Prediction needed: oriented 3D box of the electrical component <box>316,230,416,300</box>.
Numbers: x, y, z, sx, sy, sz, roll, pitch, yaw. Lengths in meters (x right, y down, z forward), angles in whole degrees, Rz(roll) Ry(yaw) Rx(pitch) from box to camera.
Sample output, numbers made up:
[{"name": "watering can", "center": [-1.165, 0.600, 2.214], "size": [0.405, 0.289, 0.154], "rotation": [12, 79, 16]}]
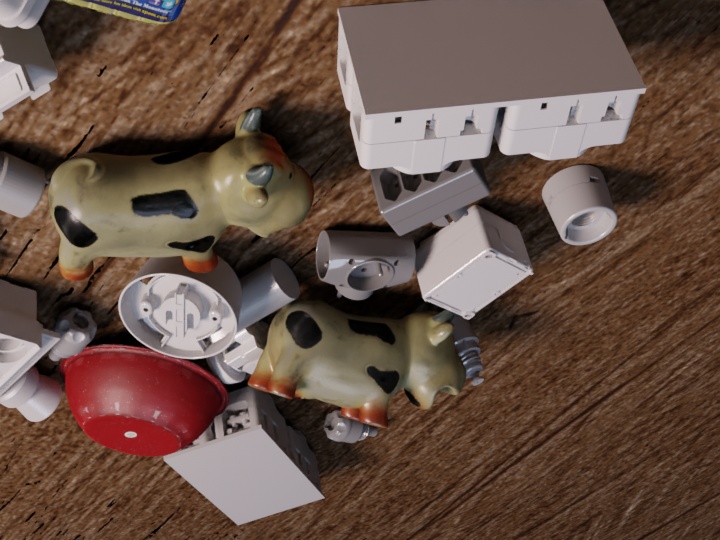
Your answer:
[{"name": "electrical component", "center": [0.000, 0.000, 0.938], "size": [0.077, 0.044, 0.079], "rotation": [1, 141, -18]}]

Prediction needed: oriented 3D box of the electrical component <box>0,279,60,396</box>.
[{"name": "electrical component", "center": [-0.322, 0.065, 0.912], "size": [0.079, 0.063, 0.121], "rotation": [23, 130, -39]}]

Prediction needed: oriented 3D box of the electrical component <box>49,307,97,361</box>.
[{"name": "electrical component", "center": [-0.258, 0.061, 0.949], "size": [0.035, 0.035, 0.061], "rotation": [15, 138, -32]}]

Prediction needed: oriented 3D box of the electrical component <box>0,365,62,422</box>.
[{"name": "electrical component", "center": [-0.309, 0.109, 0.988], "size": [0.045, 0.045, 0.055], "rotation": [-24, 142, 14]}]

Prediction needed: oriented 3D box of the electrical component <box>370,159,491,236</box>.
[{"name": "electrical component", "center": [0.064, -0.061, 0.874], "size": [0.083, 0.047, 0.075], "rotation": [-25, 141, 15]}]

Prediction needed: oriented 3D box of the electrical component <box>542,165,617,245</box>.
[{"name": "electrical component", "center": [0.189, -0.054, 0.920], "size": [0.055, 0.047, 0.055], "rotation": [-8, 143, -6]}]

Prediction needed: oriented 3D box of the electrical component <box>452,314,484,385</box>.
[{"name": "electrical component", "center": [0.097, 0.076, 1.045], "size": [0.040, 0.078, 0.040], "rotation": [-21, 151, -12]}]

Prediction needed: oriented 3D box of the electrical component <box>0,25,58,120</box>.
[{"name": "electrical component", "center": [-0.260, -0.118, 0.684], "size": [0.121, 0.078, 0.063], "rotation": [-26, 171, 17]}]

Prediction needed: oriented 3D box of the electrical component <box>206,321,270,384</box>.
[{"name": "electrical component", "center": [-0.110, 0.075, 1.002], "size": [0.055, 0.048, 0.066], "rotation": [-32, 148, 18]}]

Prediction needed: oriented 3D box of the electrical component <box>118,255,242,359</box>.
[{"name": "electrical component", "center": [-0.147, 0.030, 0.898], "size": [0.099, 0.064, 0.099], "rotation": [3, 121, 5]}]

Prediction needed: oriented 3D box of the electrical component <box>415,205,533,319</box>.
[{"name": "electrical component", "center": [0.092, -0.006, 0.944], "size": [0.062, 0.061, 0.096], "rotation": [23, 131, -38]}]

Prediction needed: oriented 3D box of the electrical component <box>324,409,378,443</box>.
[{"name": "electrical component", "center": [-0.007, 0.171, 1.170], "size": [0.061, 0.035, 0.035], "rotation": [16, 135, -37]}]

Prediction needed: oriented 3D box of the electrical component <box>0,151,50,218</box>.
[{"name": "electrical component", "center": [-0.264, -0.067, 0.774], "size": [0.040, 0.040, 0.078], "rotation": [-37, 137, 29]}]

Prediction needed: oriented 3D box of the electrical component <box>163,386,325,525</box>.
[{"name": "electrical component", "center": [-0.122, 0.197, 1.147], "size": [0.105, 0.060, 0.186], "rotation": [-19, 143, 8]}]

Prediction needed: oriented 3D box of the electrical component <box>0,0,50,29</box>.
[{"name": "electrical component", "center": [-0.207, -0.183, 0.562], "size": [0.078, 0.113, 0.057], "rotation": [-61, 154, 2]}]

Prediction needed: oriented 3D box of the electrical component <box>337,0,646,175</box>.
[{"name": "electrical component", "center": [0.084, -0.130, 0.741], "size": [0.186, 0.105, 0.060], "rotation": [-7, 143, -8]}]
